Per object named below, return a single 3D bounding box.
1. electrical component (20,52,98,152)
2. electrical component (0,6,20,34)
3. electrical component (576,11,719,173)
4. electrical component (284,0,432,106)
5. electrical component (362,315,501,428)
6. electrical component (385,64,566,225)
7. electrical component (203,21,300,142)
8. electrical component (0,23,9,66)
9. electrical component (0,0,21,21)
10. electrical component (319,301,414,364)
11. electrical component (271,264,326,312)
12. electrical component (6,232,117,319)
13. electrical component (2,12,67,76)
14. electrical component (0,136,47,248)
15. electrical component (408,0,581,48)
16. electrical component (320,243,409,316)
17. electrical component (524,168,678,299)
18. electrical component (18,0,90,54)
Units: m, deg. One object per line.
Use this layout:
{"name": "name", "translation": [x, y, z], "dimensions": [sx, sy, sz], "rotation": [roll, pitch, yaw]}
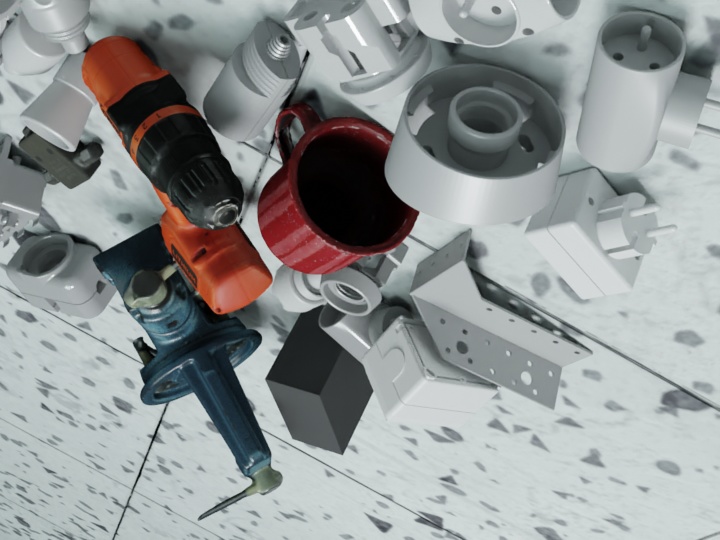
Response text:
{"name": "electrical component", "translation": [-0.205, -0.123, 0.764], "dimensions": [0.044, 0.065, 0.044], "rotation": [28, 169, 6]}
{"name": "electrical component", "translation": [-0.263, -0.195, 0.715], "dimensions": [0.080, 0.051, 0.080], "rotation": [20, 149, 13]}
{"name": "electrical component", "translation": [0.156, -0.086, 0.555], "dimensions": [0.079, 0.043, 0.077], "rotation": [19, 149, 14]}
{"name": "electrical component", "translation": [0.004, -0.129, 0.597], "dimensions": [0.078, 0.058, 0.057], "rotation": [-3, 135, 41]}
{"name": "electrical component", "translation": [0.057, 0.083, 0.833], "dimensions": [0.096, 0.061, 0.061], "rotation": [13, 130, -39]}
{"name": "electrical component", "translation": [0.065, -0.068, 0.606], "dimensions": [0.099, 0.099, 0.064], "rotation": [22, 143, 10]}
{"name": "electrical component", "translation": [-0.064, -0.120, 0.676], "dimensions": [0.043, 0.043, 0.081], "rotation": [34, 141, -11]}
{"name": "electrical component", "translation": [-0.299, -0.168, 0.785], "dimensions": [0.080, 0.051, 0.080], "rotation": [20, 149, 13]}
{"name": "electrical component", "translation": [-0.196, -0.218, 0.572], "dimensions": [0.060, 0.105, 0.186], "rotation": [29, 150, -2]}
{"name": "electrical component", "translation": [0.019, 0.050, 0.870], "dimensions": [0.077, 0.044, 0.079], "rotation": [43, 146, -25]}
{"name": "electrical component", "translation": [-0.039, 0.008, 0.854], "dimensions": [0.043, 0.043, 0.062], "rotation": [39, 147, -19]}
{"name": "electrical component", "translation": [-0.289, 0.003, 1.035], "dimensions": [0.095, 0.053, 0.059], "rotation": [10, 145, 28]}
{"name": "electrical component", "translation": [-0.233, -0.157, 0.760], "dimensions": [0.040, 0.040, 0.078], "rotation": [41, 147, -21]}
{"name": "electrical component", "translation": [-0.328, -0.060, 0.958], "dimensions": [0.063, 0.078, 0.121], "rotation": [19, 157, -31]}
{"name": "electrical component", "translation": [0.059, -0.154, 0.528], "dimensions": [0.077, 0.044, 0.079], "rotation": [1, 141, 37]}
{"name": "electrical component", "translation": [0.000, 0.000, 0.798], "dimensions": [0.048, 0.055, 0.066], "rotation": [39, 148, -19]}
{"name": "electrical component", "translation": [0.153, -0.024, 0.648], "dimensions": [0.077, 0.047, 0.066], "rotation": [-14, 130, 48]}
{"name": "electrical component", "translation": [-0.198, -0.171, 0.708], "dimensions": [0.043, 0.043, 0.062], "rotation": [14, 148, 22]}
